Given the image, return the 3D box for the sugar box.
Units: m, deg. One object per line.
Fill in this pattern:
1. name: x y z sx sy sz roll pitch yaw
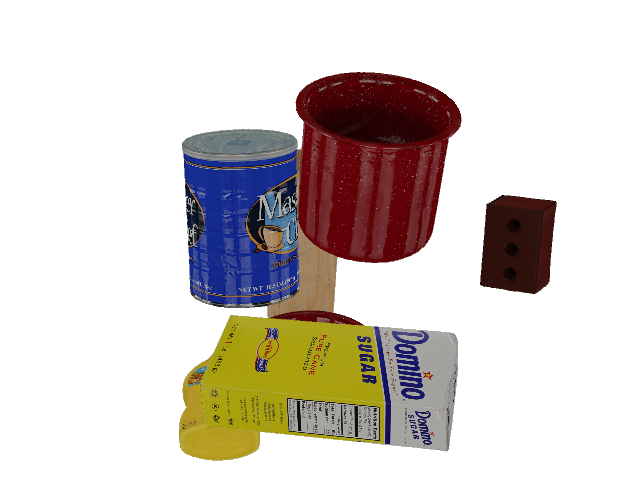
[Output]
1. sugar box: 0.010 0.100 0.775 0.176 0.048 0.093 1 31 11

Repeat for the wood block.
1. wood block: -0.021 -0.008 1.398 0.090 0.206 0.091 3 24 -1

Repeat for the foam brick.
1. foam brick: 0.177 0.003 0.953 0.053 0.078 0.051 8 16 24

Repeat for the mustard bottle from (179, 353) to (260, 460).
1. mustard bottle: -0.126 0.197 1.341 0.096 0.058 0.191 -2 26 -3

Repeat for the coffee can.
1. coffee can: -0.071 -0.022 0.966 0.103 0.140 0.103 -1 18 0

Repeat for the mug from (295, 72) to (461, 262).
1. mug: 0.034 -0.047 0.625 0.093 0.081 0.117 18 35 18

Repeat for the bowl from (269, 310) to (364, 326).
1. bowl: -0.013 0.143 1.094 0.162 0.055 0.162 -2 36 2
